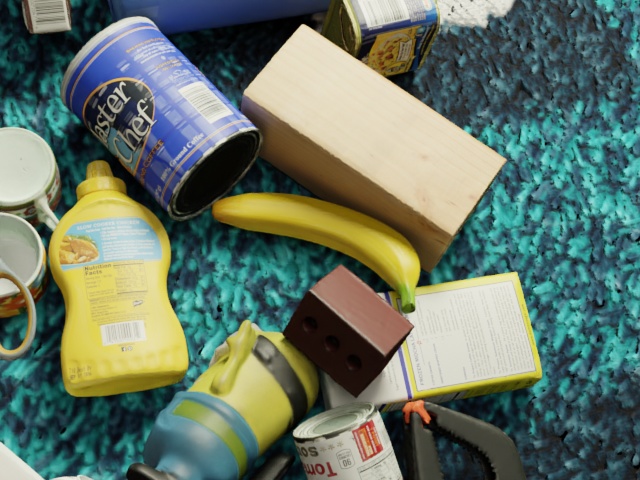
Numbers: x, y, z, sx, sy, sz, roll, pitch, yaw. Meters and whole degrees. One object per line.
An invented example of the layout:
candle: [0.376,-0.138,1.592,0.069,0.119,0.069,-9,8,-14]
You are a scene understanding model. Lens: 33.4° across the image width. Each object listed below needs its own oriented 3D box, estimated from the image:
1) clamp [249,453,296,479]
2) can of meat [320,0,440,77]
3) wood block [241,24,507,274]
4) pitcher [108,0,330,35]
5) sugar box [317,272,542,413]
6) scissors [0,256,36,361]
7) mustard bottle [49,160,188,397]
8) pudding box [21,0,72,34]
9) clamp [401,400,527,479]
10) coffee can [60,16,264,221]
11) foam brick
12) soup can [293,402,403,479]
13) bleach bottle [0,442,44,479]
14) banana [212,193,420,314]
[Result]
clamp: [-0.076,0.228,0.796,0.171,0.039,0.120,-8,56,-8]
can of meat: [0.053,-0.183,0.943,0.083,0.102,0.057,-15,72,-15]
wood block: [0.040,-0.077,0.904,0.206,0.091,0.090,35,68,7]
pitcher: [-0.072,-0.262,0.940,0.242,0.145,0.149,-13,70,-9]
sugar box: [0.084,0.087,0.869,0.176,0.048,0.093,-8,69,-7]
scissors: [-0.274,0.004,0.813,0.096,0.016,0.202,-18,72,-14]
mustard bottle: [-0.166,0.025,0.854,0.096,0.058,0.191,-7,69,-14]
pudding box: [-0.237,-0.241,0.907,0.039,0.113,0.090,-6,25,-9]
clamp: [0.141,0.205,0.820,0.164,0.036,0.210,-30,87,-20]
coffee can: [-0.130,-0.100,0.882,0.102,0.103,0.140,-40,76,-20]
foam brick: [0.021,0.068,0.808,0.078,0.053,0.051,40,38,12]
soup can: [0.027,0.180,0.793,0.068,0.069,0.102,-21,95,-15]
bleach bottle: [-0.306,0.245,0.747,0.102,0.068,0.250,37,71,10]
banana: [0.007,-0.004,0.883,0.198,0.037,0.069,24,33,22]
